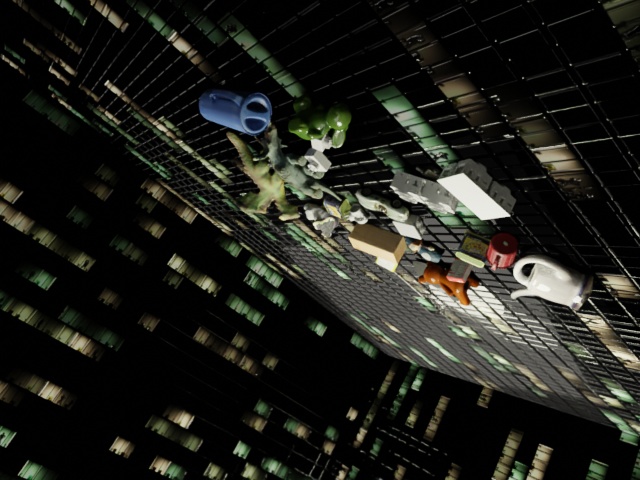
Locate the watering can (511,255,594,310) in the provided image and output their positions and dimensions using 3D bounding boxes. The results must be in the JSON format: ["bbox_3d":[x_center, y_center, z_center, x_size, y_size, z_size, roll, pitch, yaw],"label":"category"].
[{"bbox_3d":[0.714,0.143,1.607,0.226,0.105,0.341,23,160,22],"label":"watering can"}]

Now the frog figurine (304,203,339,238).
[{"bbox_3d":[0.007,-0.108,2.156,0.136,0.121,0.163,20,-149,-36],"label":"frog figurine"}]

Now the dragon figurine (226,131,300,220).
[{"bbox_3d":[-0.242,-0.219,1.998,0.409,0.245,0.121,32,166,-8],"label":"dragon figurine"}]
